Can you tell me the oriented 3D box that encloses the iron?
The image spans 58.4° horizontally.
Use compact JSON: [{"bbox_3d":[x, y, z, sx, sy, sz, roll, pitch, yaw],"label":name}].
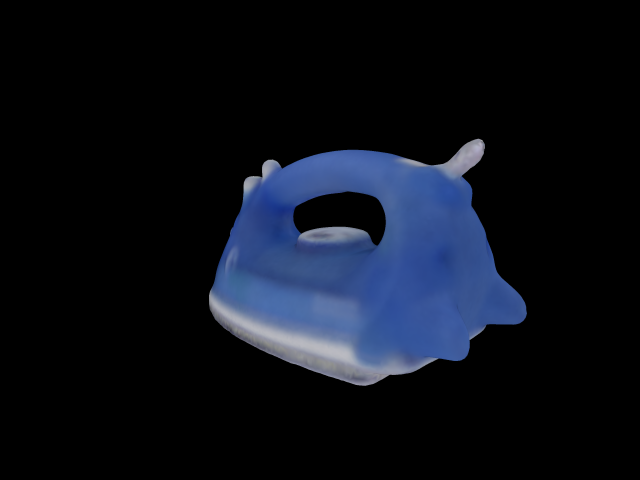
[{"bbox_3d":[0.004,0.001,0.400,0.257,0.141,0.119,8,13,39],"label":"iron"}]
